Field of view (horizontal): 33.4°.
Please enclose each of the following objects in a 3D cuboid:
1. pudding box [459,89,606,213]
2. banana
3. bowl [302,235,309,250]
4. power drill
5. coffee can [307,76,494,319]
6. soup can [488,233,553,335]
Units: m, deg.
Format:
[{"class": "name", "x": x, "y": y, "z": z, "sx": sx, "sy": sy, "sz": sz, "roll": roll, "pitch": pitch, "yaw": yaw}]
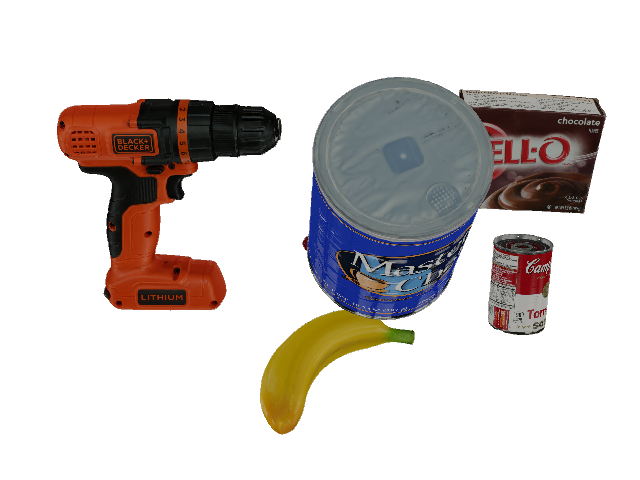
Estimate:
[{"class": "pudding box", "x": 0.160, "y": -0.070, "z": 0.845, "sx": 0.113, "sy": 0.090, "sz": 0.039, "roll": 2, "pitch": 35, "yaw": -3}, {"class": "banana", "x": 0.000, "y": 0.093, "z": 0.838, "sx": 0.070, "sy": 0.037, "sz": 0.197, "roll": 12, "pitch": 24, "yaw": 31}, {"class": "bowl", "x": 0.063, "y": 0.024, "z": 1.087, "sx": 0.162, "sy": 0.055, "sz": 0.162, "roll": -3, "pitch": 13, "yaw": 0}, {"class": "power drill", "x": -0.123, "y": -0.032, "z": 0.913, "sx": 0.184, "sy": 0.188, "sz": 0.057, "roll": 1, "pitch": 28, "yaw": 3}, {"class": "coffee can", "x": 0.044, "y": -0.021, "z": 0.663, "sx": 0.103, "sy": 0.103, "sz": 0.140, "roll": 0, "pitch": -23, "yaw": -2}, {"class": "soup can", "x": 0.230, "y": 0.051, "z": 1.235, "sx": 0.068, "sy": 0.102, "sz": 0.068, "roll": 1, "pitch": 17, "yaw": -1}]
